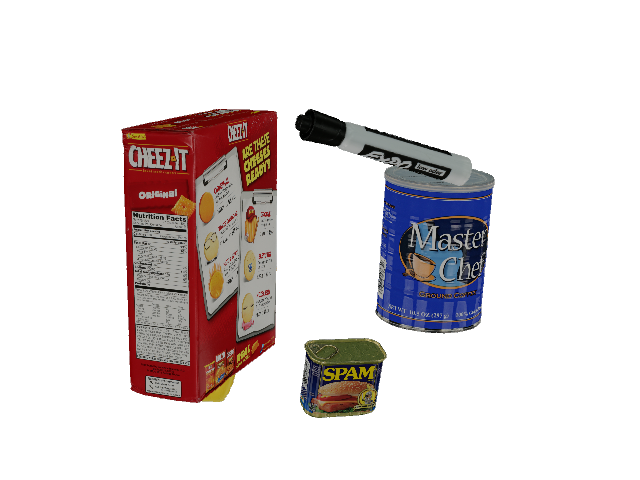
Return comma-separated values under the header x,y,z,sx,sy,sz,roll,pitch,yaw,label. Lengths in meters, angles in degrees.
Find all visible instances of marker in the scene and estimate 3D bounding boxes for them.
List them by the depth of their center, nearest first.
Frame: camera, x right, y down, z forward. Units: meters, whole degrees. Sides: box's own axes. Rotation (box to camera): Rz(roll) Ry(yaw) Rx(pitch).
x,y,z,sx,sy,sz,roll,pitch,yaw,label
0.039,-0.056,0.646,0.120,0.020,0.020,14,-7,-28,marker

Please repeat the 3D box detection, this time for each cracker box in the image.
x,y,z,sx,sy,sz,roll,pitch,yaw,label
-0.096,0.005,0.882,0.072,0.214,0.164,4,13,19,cracker box

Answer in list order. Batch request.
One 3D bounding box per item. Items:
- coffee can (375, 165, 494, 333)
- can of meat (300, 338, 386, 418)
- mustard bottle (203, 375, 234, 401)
x,y,z,sx,sy,sz,roll,pitch,yaw,label
0.107,0.005,1.013,0.103,0.140,0.103,3,15,-1,coffee can
0.027,0.175,1.359,0.102,0.084,0.057,0,24,-18,can of meat
-0.109,0.087,1.176,0.058,0.096,0.191,1,27,5,mustard bottle
